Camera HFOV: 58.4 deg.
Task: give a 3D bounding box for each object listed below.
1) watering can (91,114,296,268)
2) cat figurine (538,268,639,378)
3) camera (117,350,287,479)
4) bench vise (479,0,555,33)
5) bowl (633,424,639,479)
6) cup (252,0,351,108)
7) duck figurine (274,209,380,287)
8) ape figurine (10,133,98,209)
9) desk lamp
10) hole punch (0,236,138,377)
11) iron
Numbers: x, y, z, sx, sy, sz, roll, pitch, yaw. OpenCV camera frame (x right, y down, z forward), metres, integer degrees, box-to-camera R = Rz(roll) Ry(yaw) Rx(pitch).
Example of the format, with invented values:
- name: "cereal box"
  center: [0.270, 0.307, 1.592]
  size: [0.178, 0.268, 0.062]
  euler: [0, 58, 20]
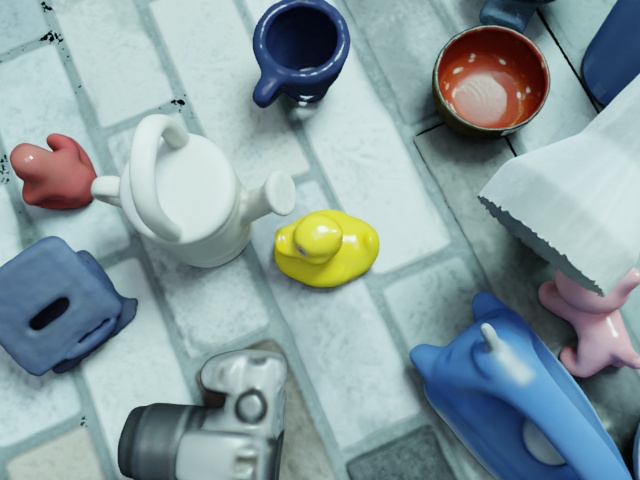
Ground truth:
- name: "watering can"
  center: [-0.111, -0.043, 0.495]
  size: [0.173, 0.194, 0.101]
  euler: [-18, 78, -2]
- name: "cat figurine"
  center: [0.245, 0.056, 0.503]
  size: [0.067, 0.118, 0.128]
  euler: [-19, 78, -2]
- name: "camera"
  center: [-0.101, 0.165, 0.499]
  size: [0.136, 0.101, 0.143]
  euler: [4, 78, 3]
- name: "bench vise"
  center: [0.218, -0.328, 0.532]
  size: [0.121, 0.220, 0.207]
  euler: [9, 79, 4]
- name: "bowl"
  center: [0.342, 0.195, 0.493]
  size: [0.167, 0.075, 0.167]
  euler: [0, 78, 2]
- name: "cup"
  center: [-0.023, -0.166, 0.569]
  size: [0.091, 0.095, 0.118]
  euler: [33, 81, 8]
- name: "duck figurine"
  center: [0.005, 0.002, 0.538]
  size: [0.104, 0.086, 0.077]
  euler: [-3, 78, 1]
- name: "ape figurine"
  center: [-0.265, -0.069, 0.558]
  size: [0.076, 0.092, 0.078]
  euler: [38, 82, 9]
- name: "desk lamp"
  center: [0.221, -0.050, 0.477]
  size: [0.118, 0.213, 0.203]
  euler: [41, 82, 10]
- name: "hole punch"
  center: [-0.244, 0.062, 0.530]
  size: [0.109, 0.091, 0.101]
  euler: [-40, 80, -6]
- name: "iron"
  center: [0.196, 0.163, 0.470]
  size: [0.119, 0.141, 0.258]
  euler: [-40, 80, -6]
